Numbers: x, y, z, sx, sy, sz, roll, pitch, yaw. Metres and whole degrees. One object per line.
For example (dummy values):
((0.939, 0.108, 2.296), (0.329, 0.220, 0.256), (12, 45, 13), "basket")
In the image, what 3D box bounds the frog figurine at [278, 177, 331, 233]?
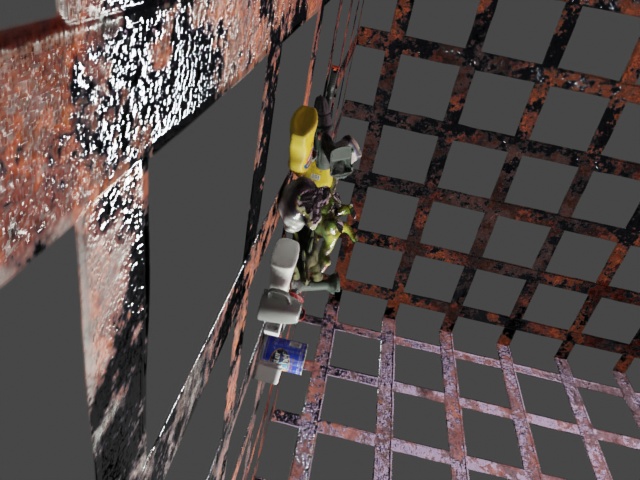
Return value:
((-0.063, -0.085, 1.280), (0.159, 0.122, 0.138), (-5, -102, 54), "frog figurine")

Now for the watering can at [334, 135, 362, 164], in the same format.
((0.047, -0.295, 1.978), (0.225, 0.104, 0.347), (-37, -179, -4), "watering can")

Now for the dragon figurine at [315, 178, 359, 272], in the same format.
((0.006, -0.092, 1.831), (0.122, 0.241, 0.412), (-5, 85, -47), "dragon figurine")
